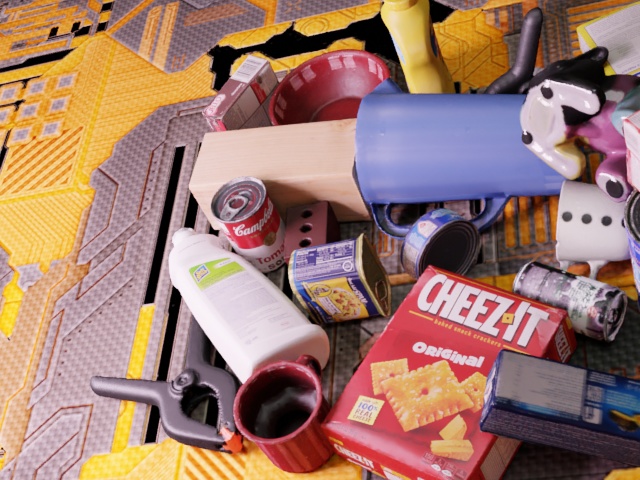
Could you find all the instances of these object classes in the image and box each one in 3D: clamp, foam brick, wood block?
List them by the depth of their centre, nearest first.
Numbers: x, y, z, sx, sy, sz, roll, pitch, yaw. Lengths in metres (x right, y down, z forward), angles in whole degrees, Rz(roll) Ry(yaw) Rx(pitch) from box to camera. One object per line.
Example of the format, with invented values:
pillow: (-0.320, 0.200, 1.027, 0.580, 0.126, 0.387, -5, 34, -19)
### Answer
clamp: (-0.140, 0.155, 1.172, 0.164, 0.036, 0.210, -44, 47, -17)
clamp: (0.236, -0.186, 1.229, 0.172, 0.120, 0.039, -46, 28, 20)
foam brick: (-0.008, 0.002, 1.232, 0.053, 0.051, 0.078, -11, 49, 14)
wood block: (-0.040, -0.077, 1.287, 0.206, 0.090, 0.090, -3, 51, 21)

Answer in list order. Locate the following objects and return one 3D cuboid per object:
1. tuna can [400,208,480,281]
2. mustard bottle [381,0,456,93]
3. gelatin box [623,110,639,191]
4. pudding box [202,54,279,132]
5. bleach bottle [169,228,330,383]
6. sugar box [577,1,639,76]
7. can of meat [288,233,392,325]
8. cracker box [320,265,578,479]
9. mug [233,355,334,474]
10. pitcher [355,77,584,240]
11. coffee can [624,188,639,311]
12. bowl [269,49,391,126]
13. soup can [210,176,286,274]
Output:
tuna can: (0.128, 0.010, 1.143, 0.086, 0.086, 0.034, -40, 46, -12)
mustard bottle: (0.115, -0.241, 1.286, 0.058, 0.191, 0.096, -15, 48, 11)
gelatin box: (0.309, -0.089, 0.948, 0.073, 0.089, 0.030, -30, 49, -4)
pudding box: (-0.094, -0.169, 1.387, 0.039, 0.090, 0.113, 22, 63, 34)
bleach bottle: (-0.094, 0.063, 1.195, 0.102, 0.068, 0.251, -22, 45, -20)
sugar box: (0.377, -0.200, 1.238, 0.093, 0.048, 0.176, -22, 51, 5)
can of meat: (0.022, 0.046, 1.149, 0.084, 0.102, 0.057, -11, 49, 18)
cracker box: (0.127, 0.141, 1.043, 0.164, 0.072, 0.213, 19, 61, 34)
mug: (-0.025, 0.172, 1.076, 0.093, 0.081, 0.117, 3, 54, 26)
pitcher: (0.167, -0.093, 1.196, 0.243, 0.149, 0.145, 1, 38, 20)
coffee can: (0.345, 0.016, 1.004, 0.103, 0.140, 0.103, -12, 48, 14)
bowl: (0.019, -0.170, 1.361, 0.162, 0.055, 0.162, -12, 49, 14)
soup can: (-0.078, -0.016, 1.242, 0.068, 0.102, 0.068, -12, 48, 14)
